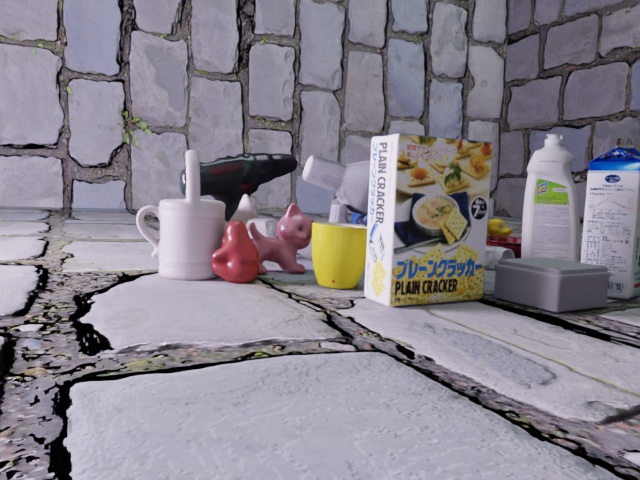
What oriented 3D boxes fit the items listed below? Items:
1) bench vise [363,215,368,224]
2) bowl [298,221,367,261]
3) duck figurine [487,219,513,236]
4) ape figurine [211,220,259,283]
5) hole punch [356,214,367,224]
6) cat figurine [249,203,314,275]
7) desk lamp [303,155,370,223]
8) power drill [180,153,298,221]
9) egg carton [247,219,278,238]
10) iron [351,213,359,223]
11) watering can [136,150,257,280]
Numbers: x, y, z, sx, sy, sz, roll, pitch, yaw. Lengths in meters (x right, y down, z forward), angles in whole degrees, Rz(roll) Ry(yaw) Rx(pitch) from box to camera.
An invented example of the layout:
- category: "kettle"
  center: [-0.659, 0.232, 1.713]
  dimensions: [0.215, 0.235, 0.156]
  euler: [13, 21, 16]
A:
- category: "bench vise"
  center: [0.160, -0.052, 1.023]
  dimensions: [0.122, 0.220, 0.206]
  euler: [-1, 6, -30]
- category: "bowl"
  center: [0.010, 0.004, 1.134]
  dimensions: [0.167, 0.075, 0.167]
  euler: [2, 5, 0]
- category: "duck figurine"
  center: [0.422, -0.009, 1.395]
  dimensions: [0.104, 0.086, 0.078]
  euler: [6, 7, 35]
- category: "ape figurine"
  center: [-0.124, 0.016, 0.858]
  dimensions: [0.078, 0.092, 0.076]
  euler: [-1, 6, -29]
- category: "hole punch"
  center: [0.138, -0.008, 1.236]
  dimensions: [0.100, 0.091, 0.109]
  euler: [6, 7, 36]
- category: "cat figurine"
  center: [-0.062, -0.005, 0.965]
  dimensions: [0.128, 0.118, 0.067]
  euler: [0, 6, -24]
- category: "desk lamp"
  center: [0.037, -0.077, 1.268]
  dimensions: [0.203, 0.213, 0.117]
  euler: [1, 6, -15]
- category: "power drill"
  center: [-0.155, -0.068, 1.113]
  dimensions: [0.230, 0.208, 0.075]
  euler: [0, 6, -23]
- category: "egg carton"
  center: [-0.156, -0.012, 1.266]
  dimensions: [0.150, 0.069, 0.107]
  euler: [3, 5, 8]
- category: "iron"
  center: [0.195, -0.054, 1.478]
  dimensions: [0.258, 0.141, 0.118]
  euler: [2, 5, -2]
- category: "watering can"
  center: [-0.189, -0.041, 0.888]
  dimensions: [0.173, 0.194, 0.100]
  euler: [-1, 7, -33]
